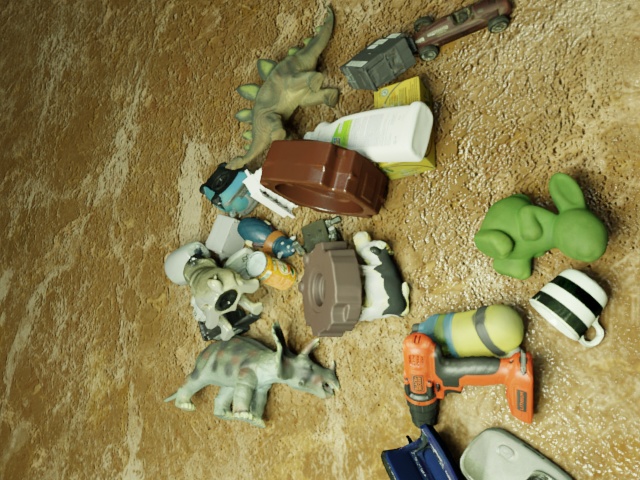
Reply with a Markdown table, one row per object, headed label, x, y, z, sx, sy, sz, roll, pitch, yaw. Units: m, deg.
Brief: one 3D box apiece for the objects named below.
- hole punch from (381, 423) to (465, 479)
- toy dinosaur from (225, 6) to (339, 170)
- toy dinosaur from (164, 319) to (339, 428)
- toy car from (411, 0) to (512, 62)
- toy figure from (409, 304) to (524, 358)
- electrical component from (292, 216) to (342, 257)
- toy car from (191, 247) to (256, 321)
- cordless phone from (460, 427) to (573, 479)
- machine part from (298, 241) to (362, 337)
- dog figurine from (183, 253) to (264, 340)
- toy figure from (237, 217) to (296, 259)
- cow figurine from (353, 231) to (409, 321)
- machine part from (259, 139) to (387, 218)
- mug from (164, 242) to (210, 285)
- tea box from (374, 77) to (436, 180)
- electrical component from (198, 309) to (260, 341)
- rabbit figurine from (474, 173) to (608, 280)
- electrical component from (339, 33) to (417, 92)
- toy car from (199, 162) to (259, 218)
| label | x | y | z | sx | sy | sz | roll | pitch | yaw |
| --- | --- | --- | --- | --- | --- | --- | --- | --- | --- |
| hole punch | 0.169 | 0.338 | 0.794 | 0.092 | 0.115 | 0.142 | -46 | 54 | 19 |
| toy dinosaur | -0.067 | -0.334 | 1.167 | 0.199 | 0.105 | 0.471 | 27 | 72 | 32 |
| toy dinosaur | -0.164 | 0.249 | 1.042 | 0.405 | 0.131 | 0.192 | -2 | 60 | 36 |
| toy car | 0.265 | -0.416 | 1.035 | 0.202 | 0.053 | 0.089 | -14 | 70 | 26 |
| toy figure | 0.226 | 0.148 | 0.839 | 0.180 | 0.089 | 0.082 | -9 | 62 | 32 |
| electrical component | -0.004 | -0.003 | 1.060 | 0.102 | 0.045 | 0.078 | -17 | 65 | 14 |
| toy car | -0.201 | 0.100 | 1.146 | 0.202 | 0.056 | 0.074 | -43 | 57 | 12 |
| cordless phone | 0.246 | 0.325 | 0.711 | 0.147 | 0.184 | 0.088 | 32 | 96 | 35 |
| machine part | 0.015 | 0.089 | 0.964 | 0.179 | 0.056 | 0.179 | -178 | 90 | -67 |
| dog figurine | -0.216 | 0.075 | 1.025 | 0.121 | 0.172 | 0.191 | -34 | 57 | -26 |
| toy figure | -0.106 | -0.002 | 1.122 | 0.155 | 0.057 | 0.064 | 28 | 96 | 31 |
| cow figurine | 0.107 | 0.059 | 0.960 | 0.098 | 0.068 | 0.167 | -11 | 71 | 23 |
| machine part | 0.008 | -0.113 | 0.999 | 0.202 | 0.201 | 0.087 | 7 | 79 | 34 |
| mug | -0.280 | 0.056 | 1.179 | 0.109 | 0.081 | 0.107 | 53 | 141 | -1 |
| tea box | 0.160 | -0.210 | 1.018 | 0.098 | 0.068 | 0.169 | -9 | 69 | 31 |
| electrical component | -0.182 | 0.166 | 1.101 | 0.119 | 0.074 | 0.048 | -36 | 59 | 22 |
| rabbit figurine | 0.349 | -0.012 | 0.806 | 0.170 | 0.121 | 0.159 | 9 | 56 | 48 |
| electrical component | 0.122 | -0.352 | 1.061 | 0.134 | 0.058 | 0.115 | -37 | 31 | -6 |
| toy car | -0.187 | -0.102 | 1.175 | 0.109 | 0.102 | 0.162 | -53 | 35 | -12 |
